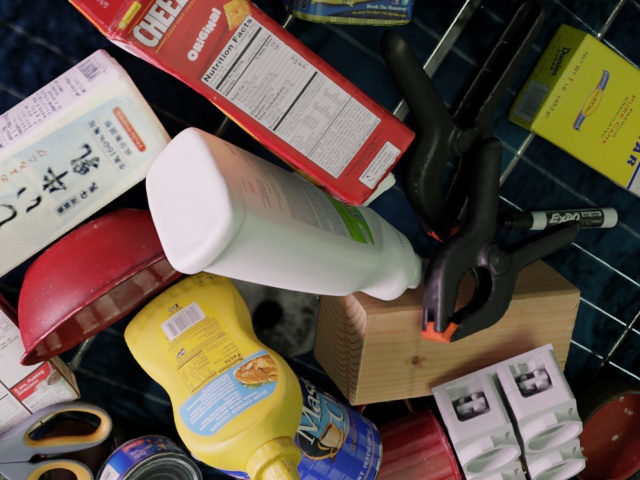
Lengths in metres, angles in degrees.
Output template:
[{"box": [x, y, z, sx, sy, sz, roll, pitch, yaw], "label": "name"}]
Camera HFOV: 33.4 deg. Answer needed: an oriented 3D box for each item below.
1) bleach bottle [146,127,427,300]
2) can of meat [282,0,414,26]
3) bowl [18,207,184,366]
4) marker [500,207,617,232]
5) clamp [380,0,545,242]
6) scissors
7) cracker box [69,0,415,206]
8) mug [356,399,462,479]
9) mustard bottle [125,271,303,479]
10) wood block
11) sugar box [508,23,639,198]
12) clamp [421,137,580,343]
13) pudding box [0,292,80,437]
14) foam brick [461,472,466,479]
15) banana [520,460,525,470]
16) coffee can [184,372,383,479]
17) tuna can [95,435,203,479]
[{"box": [-0.005, 0.001, 0.779, 0.250, 0.103, 0.068, 20, 124, -44], "label": "bleach bottle"}, {"box": [0.026, -0.204, 0.780, 0.102, 0.057, 0.084, -2, 116, -24], "label": "can of meat"}, {"box": [-0.159, 0.024, 0.771, 0.162, 0.162, 0.055, -34, 86, -7], "label": "bowl"}, {"box": [0.218, -0.019, 0.976, 0.121, 0.020, 0.020, -3, 114, -24], "label": "marker"}, {"box": [0.102, -0.090, 0.869, 0.164, 0.036, 0.210, -11, 122, -35], "label": "clamp"}, {"box": [-0.252, 0.174, 0.797, 0.201, 0.016, 0.096, -12, 110, -26], "label": "scissors"}, {"box": [-0.060, -0.121, 0.716, 0.213, 0.164, 0.072, 33, 95, -33], "label": "cracker box"}, {"box": [0.069, 0.192, 0.973, 0.081, 0.093, 0.117, -21, 98, -9], "label": "mug"}, {"box": [-0.068, 0.114, 0.804, 0.096, 0.192, 0.058, -34, 145, -6], "label": "mustard bottle"}, {"box": [0.110, 0.073, 0.928, 0.205, 0.090, 0.091, -4, 116, -23], "label": "wood block"}, {"box": [0.255, -0.107, 0.936, 0.176, 0.048, 0.093, 24, 102, -30], "label": "sugar box"}, {"box": [0.144, 0.016, 0.866, 0.120, 0.039, 0.171, 31, 78, -17], "label": "clamp"}, {"box": [-0.250, 0.103, 0.810, 0.090, 0.039, 0.113, -37, 121, -6], "label": "pudding box"}, {"box": [0.164, 0.261, 1.064, 0.078, 0.051, 0.053, -43, 123, -1], "label": "foam brick"}, {"box": [0.178, 0.156, 1.032, 0.070, 0.037, 0.197, -37, 123, 14], "label": "banana"}, {"box": [-0.030, 0.165, 0.900, 0.140, 0.103, 0.103, 37, 95, -33], "label": "coffee can"}, {"box": [-0.138, 0.203, 0.862, 0.085, 0.034, 0.086, -12, 112, -33], "label": "tuna can"}]
